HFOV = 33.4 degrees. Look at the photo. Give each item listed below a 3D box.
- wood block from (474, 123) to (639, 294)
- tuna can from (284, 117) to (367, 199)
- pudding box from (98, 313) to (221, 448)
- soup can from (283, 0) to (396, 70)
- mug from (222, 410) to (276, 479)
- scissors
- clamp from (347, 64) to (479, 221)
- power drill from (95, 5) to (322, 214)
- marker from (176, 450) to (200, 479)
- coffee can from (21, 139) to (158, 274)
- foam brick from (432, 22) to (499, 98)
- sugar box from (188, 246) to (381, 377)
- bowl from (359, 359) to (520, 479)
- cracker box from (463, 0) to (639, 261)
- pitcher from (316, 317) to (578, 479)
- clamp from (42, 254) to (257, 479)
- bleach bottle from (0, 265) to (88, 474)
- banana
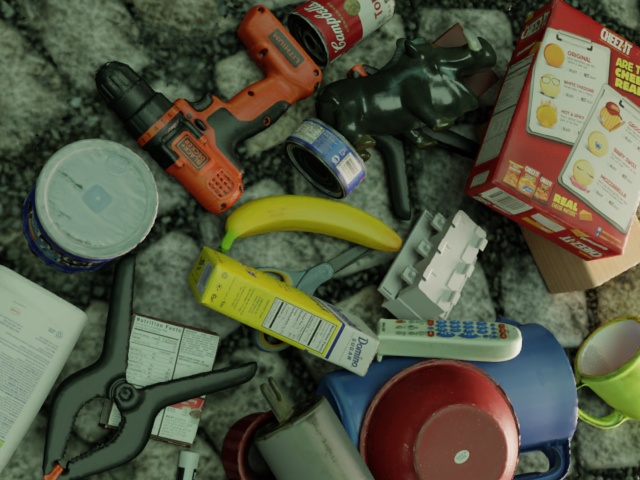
[{"bbox_3d":[0.264,-0.054,1.167,0.090,0.090,0.206,-26,92,-21],"label":"wood block"},{"bbox_3d":[0.005,-0.081,1.075,0.086,0.086,0.033,45,75,-10],"label":"tuna can"},{"bbox_3d":[-0.152,0.133,1.015,0.090,0.039,0.113,17,76,-17],"label":"pudding box"},{"bbox_3d":[0.021,-0.232,1.111,0.102,0.069,0.068,-39,97,-21],"label":"soup can"},{"bbox_3d":[-0.054,0.214,1.016,0.117,0.082,0.093,-44,99,-20],"label":"mug"},{"bbox_3d":[0.001,0.054,1.093,0.201,0.016,0.096,-12,89,-21],"label":"scissors"},{"bbox_3d":[0.096,-0.120,1.138,0.120,0.039,0.171,-30,96,-18],"label":"clamp"},{"bbox_3d":[-0.104,-0.147,1.060,0.187,0.057,0.184,-46,103,-17],"label":"power drill"},{"bbox_3d":[-0.134,0.262,1.014,0.020,0.020,0.121,13,79,-19],"label":"marker"},{"bbox_3d":[-0.210,-0.026,0.958,0.102,0.140,0.103,3,82,-20],"label":"coffee can"},{"bbox_3d":[0.145,-0.185,1.160,0.053,0.051,0.078,-39,97,-19],"label":"foam brick"},{"bbox_3d":[-0.035,0.067,1.016,0.176,0.093,0.048,23,96,-17],"label":"sugar box"},{"bbox_3d":[0.119,0.191,0.975,0.162,0.055,0.162,0,89,-14],"label":"bowl"},{"bbox_3d":[0.256,-0.109,1.084,0.164,0.072,0.213,26,73,-16],"label":"cracker box"},{"bbox_3d":[0.127,0.175,1.062,0.242,0.149,0.145,-8,106,-18],"label":"pitcher"},{"bbox_3d":[-0.167,0.140,0.966,0.164,0.036,0.210,35,75,-9],"label":"clamp"},{"bbox_3d":[-0.309,0.153,0.941,0.102,0.068,0.250,32,76,-12],"label":"bleach bottle"},{"bbox_3d":[-0.014,-0.015,1.079,0.197,0.037,0.069,-2,62,-21],"label":"banana"}]
